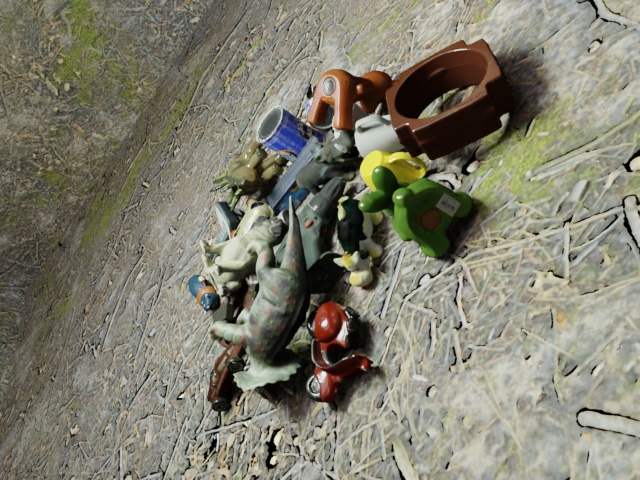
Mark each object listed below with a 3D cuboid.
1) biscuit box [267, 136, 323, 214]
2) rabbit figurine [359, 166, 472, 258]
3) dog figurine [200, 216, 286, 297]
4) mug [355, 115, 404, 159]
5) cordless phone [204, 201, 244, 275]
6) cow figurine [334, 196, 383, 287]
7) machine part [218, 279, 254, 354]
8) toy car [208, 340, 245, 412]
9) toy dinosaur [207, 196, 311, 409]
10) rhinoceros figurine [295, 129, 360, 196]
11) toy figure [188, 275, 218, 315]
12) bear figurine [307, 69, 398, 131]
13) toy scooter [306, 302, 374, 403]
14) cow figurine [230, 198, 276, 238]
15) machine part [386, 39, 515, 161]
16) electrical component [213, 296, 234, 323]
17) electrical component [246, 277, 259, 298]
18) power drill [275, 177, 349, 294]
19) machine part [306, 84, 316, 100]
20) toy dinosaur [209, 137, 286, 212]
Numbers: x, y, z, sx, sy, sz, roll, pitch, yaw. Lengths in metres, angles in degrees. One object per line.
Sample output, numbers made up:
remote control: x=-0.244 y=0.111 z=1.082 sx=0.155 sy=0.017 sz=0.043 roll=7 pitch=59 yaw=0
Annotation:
biscuit box: x=-0.046 y=-0.150 z=1.301 sx=0.202 sy=0.059 sz=0.063 roll=-50 pitch=37 yaw=16
rabbit figurine: x=0.146 y=-0.055 z=0.927 sx=0.121 sy=0.159 sz=0.170 roll=-68 pitch=18 yaw=7
dog figurine: x=-0.163 y=0.038 z=1.237 sx=0.121 sy=0.190 sz=0.172 roll=59 pitch=157 yaw=19
mug: x=0.130 y=-0.219 z=1.088 sx=0.107 sy=0.109 sz=0.081 roll=-15 pitch=52 yaw=31
cordless phone: x=-0.273 y=-0.001 z=1.476 sx=0.184 sy=0.088 sz=0.147 roll=-59 pitch=34 yaw=11
cow figurine: x=0.067 y=0.001 z=1.015 sx=0.068 sy=0.098 sz=0.167 roll=-20 pitch=51 yaw=36
machine part: x=-0.182 y=0.174 z=1.254 sx=0.179 sy=0.056 sz=0.179 roll=-33 pitch=43 yaw=37
toy car: x=-0.207 y=0.284 z=1.165 sx=0.089 sy=0.053 sz=0.202 roll=-103 pitch=29 yaw=-50
toy dinosaur: x=-0.081 y=0.130 z=1.021 sx=0.192 sy=0.131 sz=0.404 roll=27 pitch=101 yaw=31
rhinoceros figurine: x=0.020 y=-0.174 z=1.189 sx=0.190 sy=0.112 sz=0.073 roll=-38 pitch=37 yaw=43
toy figure: x=-0.310 y=0.142 z=1.441 sx=0.058 sy=0.064 sz=0.155 roll=-28 pitch=35 yaw=-18
bear figurine: x=0.081 y=-0.305 z=1.163 sx=0.120 sy=0.196 sz=0.131 roll=23 pitch=111 yaw=39
toy scooter: x=0.038 y=0.189 z=0.940 sx=0.135 sy=0.075 sz=0.184 roll=-23 pitch=53 yaw=42
cow figurine: x=-0.172 y=-0.004 z=1.348 sx=0.195 sy=0.085 sz=0.127 roll=-63 pitch=28 yaw=-3
machine part: x=0.227 y=-0.247 z=0.953 sx=0.201 sy=0.087 sz=0.201 roll=-24 pitch=42 yaw=20
electrical component: x=-0.225 y=0.177 z=1.241 sx=0.063 sy=0.021 sz=0.094 roll=-36 pitch=42 yaw=37
electrical component: x=-0.115 y=0.097 z=1.189 sx=0.078 sy=0.102 sz=0.045 roll=13 pitch=117 yaw=41
power drill: x=-0.002 y=-0.003 z=1.124 sx=0.232 sy=0.086 sz=0.207 roll=-49 pitch=40 yaw=21
machine part: x=0.013 y=-0.389 z=1.415 sx=0.139 sy=0.039 sz=0.084 roll=11 pitch=81 yaw=53
toy dinosaur: x=-0.197 y=-0.185 z=1.433 sx=0.198 sy=0.105 sz=0.472 roll=-37 pitch=15 yaw=10
